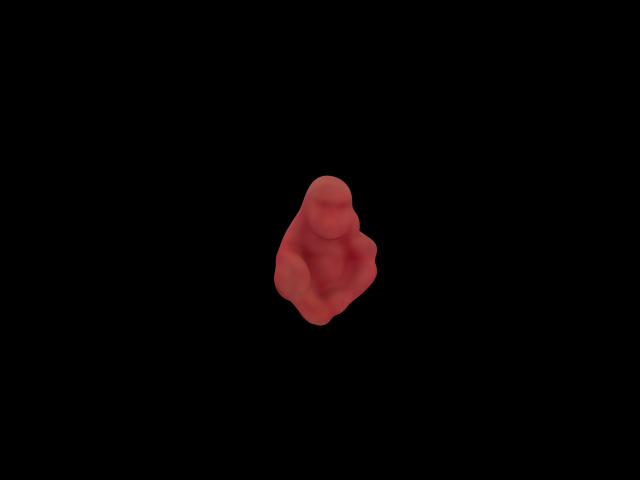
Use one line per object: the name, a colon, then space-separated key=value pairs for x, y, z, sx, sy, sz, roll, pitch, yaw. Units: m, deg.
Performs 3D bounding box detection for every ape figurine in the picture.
ape figurine: x=0.004 y=0.001 z=0.400 sx=0.078 sy=0.092 sz=0.076 roll=-5 pitch=19 yaw=-14
